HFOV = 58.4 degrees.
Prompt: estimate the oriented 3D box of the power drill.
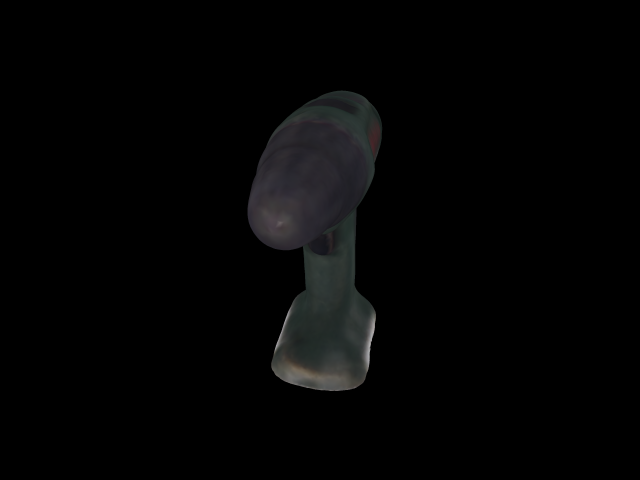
[{"bbox_3d":[0.004,0.001,0.400,0.075,0.208,0.229,6,36,8],"label":"power drill"}]
